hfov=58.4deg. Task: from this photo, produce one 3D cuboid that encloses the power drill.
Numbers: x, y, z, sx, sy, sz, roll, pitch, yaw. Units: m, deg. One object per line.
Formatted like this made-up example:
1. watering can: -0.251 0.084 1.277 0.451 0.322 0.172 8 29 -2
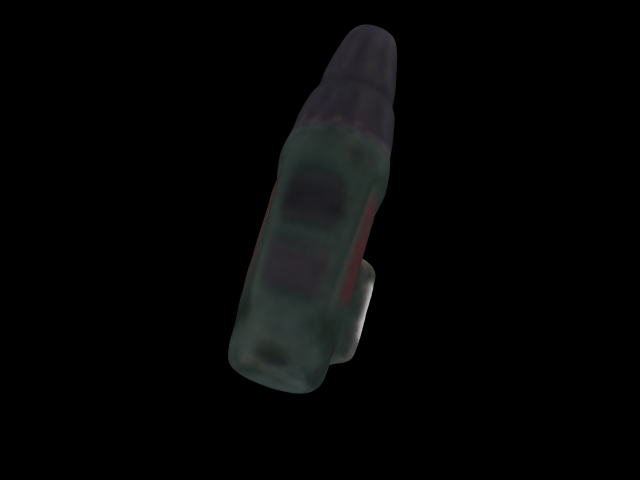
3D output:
1. power drill: 0.004 0.001 0.400 0.075 0.208 0.230 13 62 8
